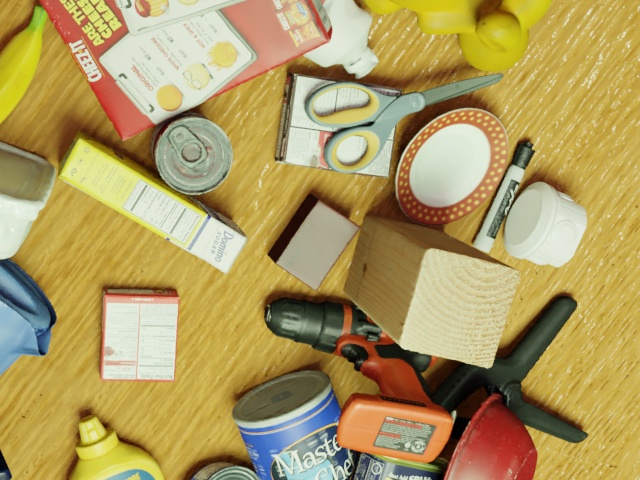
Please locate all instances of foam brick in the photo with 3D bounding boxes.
[{"bbox_3d":[-0.007,0.001,1.048,0.053,0.051,0.078,35,92,-14],"label":"foam brick"}]

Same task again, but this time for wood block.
[{"bbox_3d":[0.097,0.041,0.996,0.090,0.206,0.091,14,97,-14],"label":"wood block"}]

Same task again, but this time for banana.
[{"bbox_3d":[-0.290,-0.127,0.923,0.037,0.197,0.070,15,137,7],"label":"banana"}]

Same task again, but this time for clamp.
[{"bbox_3d":[0.195,0.148,1.107,0.209,0.036,0.164,-6,99,-27],"label":"clamp"}]

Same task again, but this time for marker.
[{"bbox_3d":[0.190,-0.045,1.098,0.020,0.020,0.121,23,95,-15],"label":"marker"}]

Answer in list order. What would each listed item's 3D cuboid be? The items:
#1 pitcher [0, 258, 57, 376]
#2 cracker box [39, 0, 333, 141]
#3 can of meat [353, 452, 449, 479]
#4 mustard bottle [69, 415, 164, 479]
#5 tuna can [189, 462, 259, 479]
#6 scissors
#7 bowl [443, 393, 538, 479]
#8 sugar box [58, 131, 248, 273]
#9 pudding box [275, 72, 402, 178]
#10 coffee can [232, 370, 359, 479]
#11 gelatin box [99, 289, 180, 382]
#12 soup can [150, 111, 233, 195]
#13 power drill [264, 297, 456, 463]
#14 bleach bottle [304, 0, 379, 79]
[{"bbox_3d":[-0.371,0.105,0.959,0.243,0.149,0.145,-46,121,2],"label":"pitcher"},{"bbox_3d":[-0.118,-0.209,0.939,0.214,0.072,0.164,-23,110,14],"label":"cracker box"},{"bbox_3d":[0.077,0.244,1.018,0.102,0.058,0.084,17,89,-27],"label":"can of meat"},{"bbox_3d":[-0.196,0.261,1.052,0.096,0.058,0.191,-22,103,-15],"label":"mustard bottle"},{"bbox_3d":[-0.097,0.267,1.070,0.085,0.034,0.086,-1,91,-37],"label":"tuna can"},{"bbox_3d":[0.083,-0.113,1.027,0.201,0.016,0.096,-2,101,-16],"label":"scissors"},{"bbox_3d":[0.163,0.230,1.009,0.055,0.161,0.162,20,97,25],"label":"bowl"},{"bbox_3d":[-0.155,-0.037,0.988,0.176,0.093,0.048,29,94,-16],"label":"sugar box"},{"bbox_3d":[0.018,-0.112,1.040,0.113,0.039,0.090,6,97,-16],"label":"pudding box"},{"bbox_3d":[-0.015,0.215,1.058,0.102,0.103,0.140,-22,104,-8],"label":"coffee can"},{"bbox_3d":[-0.176,0.094,1.040,0.073,0.030,0.089,2,100,-14],"label":"gelatin box"},{"bbox_3d":[-0.120,-0.082,0.982,0.068,0.102,0.068,-2,101,-12],"label":"soup can"},{"bbox_3d":[0.041,0.123,1.013,0.184,0.187,0.057,12,117,-14],"label":"power drill"},{"bbox_3d":[-0.025,-0.261,0.990,0.102,0.068,0.250,-39,107,2],"label":"bleach bottle"}]
